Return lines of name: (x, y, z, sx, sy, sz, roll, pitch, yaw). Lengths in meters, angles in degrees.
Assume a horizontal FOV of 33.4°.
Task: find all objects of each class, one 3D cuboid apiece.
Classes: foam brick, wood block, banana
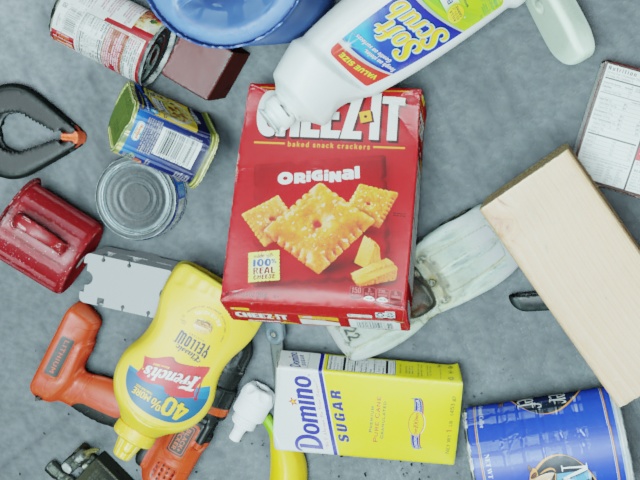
foam brick: (-0.106, -0.166, 0.999, 0.051, 0.078, 0.053, 32, 101, 2)
wood block: (0.236, 0.028, 0.927, 0.091, 0.090, 0.206, -35, 90, 15)
banana: (-0.056, 0.278, 1.077, 0.070, 0.037, 0.198, 26, 99, 35)

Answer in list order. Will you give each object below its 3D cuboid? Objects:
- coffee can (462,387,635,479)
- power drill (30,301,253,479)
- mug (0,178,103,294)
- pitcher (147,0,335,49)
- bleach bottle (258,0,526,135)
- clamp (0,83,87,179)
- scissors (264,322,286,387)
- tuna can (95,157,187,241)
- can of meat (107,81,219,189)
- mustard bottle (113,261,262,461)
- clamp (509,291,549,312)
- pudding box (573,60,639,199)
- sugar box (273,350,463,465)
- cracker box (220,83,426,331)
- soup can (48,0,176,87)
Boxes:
coffee can: (0.210, 0.195, 0.986, 0.140, 0.102, 0.103, -11, 96, 11)
power drill: (-0.178, 0.137, 1.064, 0.187, 0.057, 0.184, 29, 96, 5)
mug: (-0.265, -0.002, 1.032, 0.081, 0.117, 0.093, 32, 79, -2)
pitcher: (-0.065, -0.226, 0.899, 0.145, 0.242, 0.149, -40, 90, 12)
bleach bottle: (0.056, -0.175, 0.931, 0.251, 0.068, 0.102, -39, 123, -3)
clamp: (-0.339, -0.121, 1.063, 0.210, 0.036, 0.164, -1, 97, 7)
scissors: (-0.029, 0.081, 1.031, 0.096, 0.016, 0.202, -10, 104, 31)
tuna can: (-0.177, -0.043, 1.050, 0.086, 0.033, 0.086, 1, 98, 9)
can of meat: (-0.147, -0.100, 0.988, 0.083, 0.102, 0.057, 23, 106, -23)
mustard bottle: (-0.138, 0.122, 1.002, 0.096, 0.058, 0.191, 31, 92, -11)
clamp: (0.272, 0.030, 0.986, 0.171, 0.039, 0.120, 17, 106, 4)
pudding box: (0.283, -0.098, 0.966, 0.090, 0.039, 0.113, 17, 98, 8)
sugar box: (0.044, 0.161, 1.022, 0.176, 0.048, 0.093, 3, 110, 1)
cracker box: (0.006, -0.032, 0.960, 0.164, 0.072, 0.213, 3, 71, 8)
soup can: (-0.197, -0.198, 1.014, 0.102, 0.068, 0.068, 27, 101, 5)
